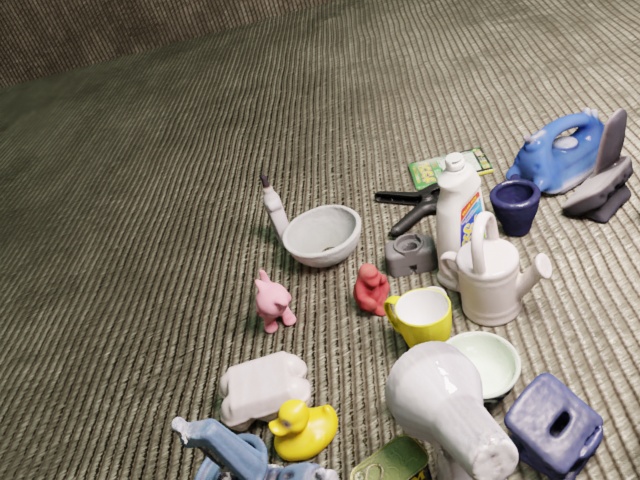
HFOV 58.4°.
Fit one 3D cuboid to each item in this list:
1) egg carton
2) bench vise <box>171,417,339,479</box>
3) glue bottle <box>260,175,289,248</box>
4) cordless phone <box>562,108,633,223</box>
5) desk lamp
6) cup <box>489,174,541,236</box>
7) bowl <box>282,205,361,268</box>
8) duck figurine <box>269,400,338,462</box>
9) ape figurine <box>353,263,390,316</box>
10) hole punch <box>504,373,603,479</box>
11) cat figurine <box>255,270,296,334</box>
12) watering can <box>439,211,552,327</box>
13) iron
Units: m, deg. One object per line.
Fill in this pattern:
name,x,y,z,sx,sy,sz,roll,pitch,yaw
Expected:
egg carton,-0.090,0.243,0.924,0.150,0.069,0.107,-18,37,0
bench vise,-0.088,0.287,0.741,0.207,0.220,0.121,-17,37,2
glue bottle,-0.097,-0.067,1.237,0.037,0.173,0.078,-24,37,-8
cordless phone,0.521,-0.140,1.067,0.093,0.185,0.148,21,52,40
desk lamp,0.175,0.253,0.682,0.118,0.214,0.202,-24,37,-8
cup,0.377,-0.064,1.104,0.091,0.095,0.118,-2,39,20
bowl,0.011,0.004,1.184,0.167,0.075,0.167,-11,37,9
duck figurine,-0.028,0.270,0.851,0.104,0.086,0.077,-25,37,-10
ape figurine,0.092,0.083,1.036,0.078,0.092,0.075,-39,41,-26
hole punch,0.305,0.243,0.744,0.109,0.091,0.100,-38,41,-25
cat figurine,-0.091,0.106,1.060,0.067,0.118,0.127,-21,37,-3
watering can,0.280,0.039,0.929,0.172,0.194,0.101,-7,38,15
iron,0.511,-0.202,1.186,0.259,0.142,0.118,-29,38,-15
